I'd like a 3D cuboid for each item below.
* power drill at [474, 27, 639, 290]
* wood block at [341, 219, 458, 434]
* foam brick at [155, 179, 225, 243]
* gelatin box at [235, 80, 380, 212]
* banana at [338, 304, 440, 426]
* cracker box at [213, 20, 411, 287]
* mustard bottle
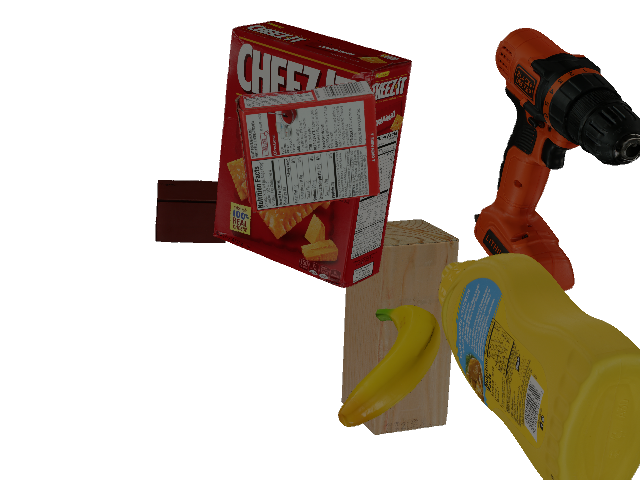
[{"bbox_3d":[0.182,-0.053,0.839,0.057,0.188,0.184,-3,33,-16],"label":"power drill"},{"bbox_3d":[0.083,0.090,1.137,0.090,0.206,0.091,-4,17,-21],"label":"wood block"},{"bbox_3d":[-0.140,-0.032,1.159,0.078,0.051,0.053,1,27,-8],"label":"foam brick"},{"bbox_3d":[-0.007,-0.062,0.700,0.089,0.073,0.030,-8,29,-4],"label":"gelatin box"},{"bbox_3d":[0.067,0.100,0.914,0.070,0.037,0.197,-27,12,22],"label":"banana"},{"bbox_3d":[-0.014,-0.081,1.005,0.164,0.214,0.071,22,28,30],"label":"cracker box"},{"bbox_3d":[0.119,0.062,0.630,0.058,0.096,0.192,-8,27,-17],"label":"mustard bottle"}]
